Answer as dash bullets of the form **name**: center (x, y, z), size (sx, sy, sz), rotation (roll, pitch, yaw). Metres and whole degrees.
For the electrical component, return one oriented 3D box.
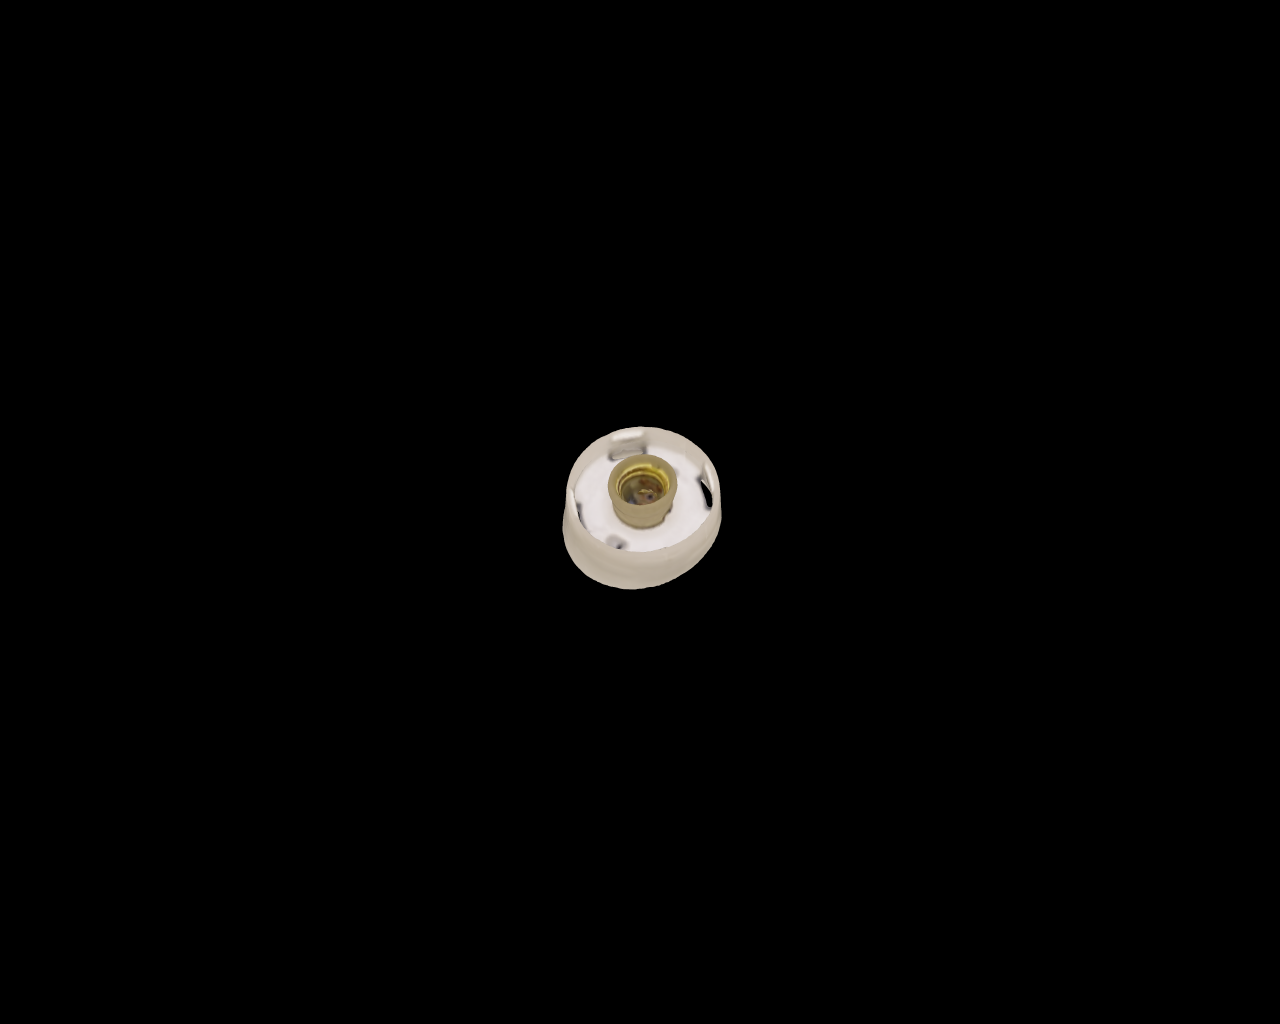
- **electrical component**: center (0.001, -0.003, 0.650), size (0.099, 0.099, 0.064), rotation (0, -32, 0)
